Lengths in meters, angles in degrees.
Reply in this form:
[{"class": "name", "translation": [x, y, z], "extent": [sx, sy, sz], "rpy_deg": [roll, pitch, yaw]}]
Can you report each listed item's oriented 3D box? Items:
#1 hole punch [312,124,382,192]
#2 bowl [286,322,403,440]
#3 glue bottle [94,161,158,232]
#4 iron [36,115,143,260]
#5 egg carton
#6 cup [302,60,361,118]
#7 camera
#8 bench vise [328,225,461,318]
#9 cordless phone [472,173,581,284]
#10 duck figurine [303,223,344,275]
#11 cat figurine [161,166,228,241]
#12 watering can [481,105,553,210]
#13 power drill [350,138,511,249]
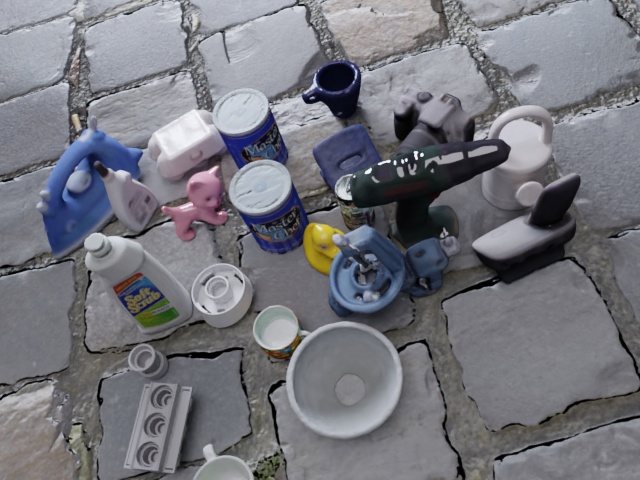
[{"class": "hole punch", "translation": [0.055, -0.133, 1.002], "extent": [0.108, 0.091, 0.101], "rpy_deg": [-29, 60, -4]}, {"class": "bowl", "translation": [0.039, 0.208, 0.829], "extent": [0.167, 0.075, 0.167], "rpy_deg": [-5, 61, 9]}, {"class": "glue bottle", "translation": [-0.350, -0.087, 1.017], "extent": [0.037, 0.173, 0.078], "rpy_deg": [17, 67, 20]}, {"class": "iron", "translation": [-0.449, -0.100, 1.064], "extent": [0.118, 0.142, 0.258], "rpy_deg": [19, 67, 21]}, {"class": "egg carton", "translation": [-0.255, -0.184, 1.110], "extent": [0.150, 0.069, 0.107], "rpy_deg": [-33, 60, -7]}, {"class": "cup", "translation": [0.027, -0.269, 1.081], "extent": [0.118, 0.095, 0.091], "rpy_deg": [-28, 60, -4]}, {"class": "camera", "translation": [0.179, -0.190, 1.001], "extent": [0.142, 0.101, 0.137], "rpy_deg": [32, 73, 25]}, {"class": "bench vise", "translation": [0.095, 0.020, 0.835], "extent": [0.207, 0.220, 0.121], "rpy_deg": [-35, 60, -8]}, {"class": "cordless phone", "translation": [0.303, -0.027, 0.836], "extent": [0.147, 0.185, 0.094], "rpy_deg": [-29, 60, -4]}, {"class": "duck figurine", "translation": [0.009, 0.003, 0.941], "extent": [0.077, 0.086, 0.104], "rpy_deg": [-37, 61, -9]}, {"class": "cat figurine", "translation": [-0.218, -0.071, 1.012], "extent": [0.128, 0.118, 0.067], "rpy_deg": [-29, 60, -4]}, {"class": "watering can", "translation": [0.310, -0.130, 0.886], "extent": [0.101, 0.194, 0.172], "rpy_deg": [-26, 60, -2]}, {"class": "power drill", "translation": [0.166, -0.070, 0.876], "extent": [0.229, 0.209, 0.075], "rpy_deg": [-9, 60, 7]}]
